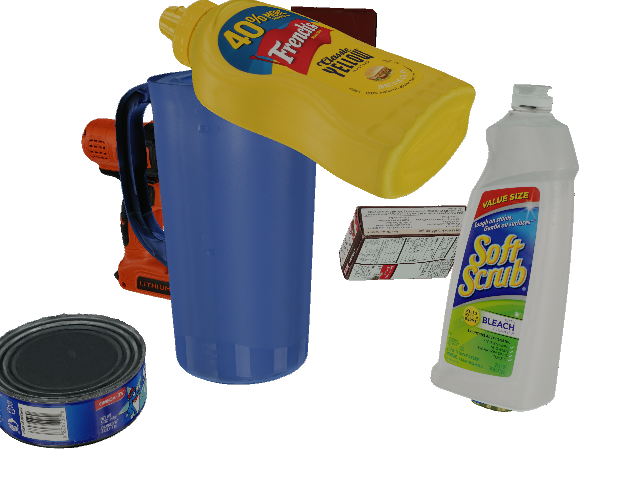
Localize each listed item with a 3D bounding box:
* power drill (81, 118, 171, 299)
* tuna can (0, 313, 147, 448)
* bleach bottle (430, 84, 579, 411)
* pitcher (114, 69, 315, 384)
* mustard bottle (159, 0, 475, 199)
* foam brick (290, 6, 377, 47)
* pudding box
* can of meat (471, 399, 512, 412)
[{"bbox_3d":[-0.149,-0.030,1.084,0.185,0.188,0.057,11,30,22],"label":"power drill"},{"bbox_3d":[-0.138,0.076,0.587,0.086,0.034,0.086,1,27,-1],"label":"tuna can"},{"bbox_3d":[0.149,0.002,0.849,0.103,0.251,0.067,13,15,40],"label":"bleach bottle"},{"bbox_3d":[-0.075,-0.017,0.849,0.144,0.243,0.149,-6,16,-22],"label":"pitcher"},{"bbox_3d":[-0.015,-0.093,0.611,0.192,0.058,0.096,28,43,23],"label":"mustard bottle"},{"bbox_3d":[0.011,-0.184,0.968,0.078,0.051,0.053,2,16,-1],"label":"foam brick"},{"bbox_3d":[0.082,0.002,1.049,0.113,0.039,0.090,-3,-30,-13],"label":"pudding box"},{"bbox_3d":[0.207,0.136,1.196,0.058,0.084,0.101,9,15,27],"label":"can of meat"}]
